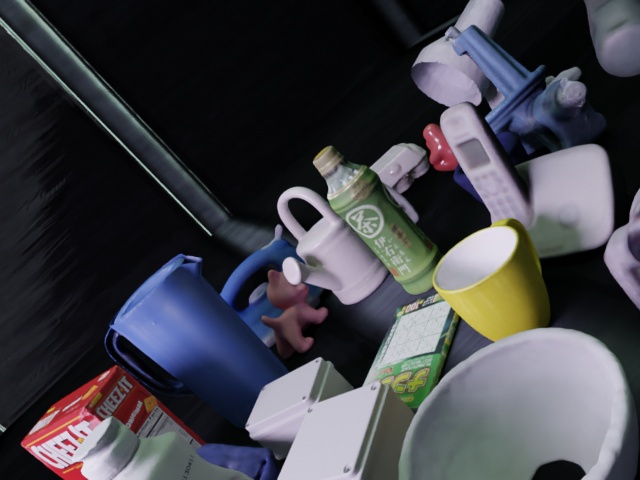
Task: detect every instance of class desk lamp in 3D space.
[{"bbox_3d":[0.276,-0.274,0.926,0.203,0.214,0.117,-46,15,-14],"label":"desk lamp"}]

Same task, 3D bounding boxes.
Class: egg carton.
[{"bbox_3d":[0.145,-0.131,1.145,0.150,0.069,0.107,-42,15,-1],"label":"egg carton"}]

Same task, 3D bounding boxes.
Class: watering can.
[{"bbox_3d":[0.009,0.002,0.870,0.100,0.194,0.173,-34,17,28],"label":"watering can"}]

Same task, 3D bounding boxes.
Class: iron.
[{"bbox_3d":[-0.108,0.100,1.001,0.258,0.141,0.118,-43,15,-3],"label":"iron"}]

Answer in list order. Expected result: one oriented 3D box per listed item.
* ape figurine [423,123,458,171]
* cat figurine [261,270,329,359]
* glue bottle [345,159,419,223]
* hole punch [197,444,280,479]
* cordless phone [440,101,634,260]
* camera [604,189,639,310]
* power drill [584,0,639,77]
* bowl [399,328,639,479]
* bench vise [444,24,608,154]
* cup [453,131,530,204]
[{"bbox_3d":[0.219,-0.170,1.019,0.078,0.092,0.076,-43,15,-3],"label":"ape figurine"},{"bbox_3d":[-0.053,0.102,0.898,0.067,0.118,0.128,-31,19,37],"label":"cat figurine"},{"bbox_3d":[0.084,-0.074,0.938,0.078,0.173,0.037,-44,15,-7],"label":"glue bottle"},{"bbox_3d":[-0.094,0.265,0.595,0.101,0.091,0.109,-32,18,34],"label":"hole punch"},{"bbox_3d":[0.209,-0.070,0.578,0.094,0.185,0.147,-51,17,-30],"label":"cordless phone"},{"bbox_3d":[0.289,-0.022,0.401,0.137,0.101,0.143,-49,16,-25],"label":"camera"},{"bbox_3d":[0.333,-0.198,0.575,0.075,0.208,0.230,-29,20,40],"label":"power drill"},{"bbox_3d":[0.138,0.142,0.378,0.167,0.075,0.167,-39,15,13],"label":"bowl"},{"bbox_3d":[0.267,-0.210,0.756,0.122,0.220,0.207,-48,16,-21],"label":"bench vise"},{"bbox_3d":[0.232,-0.080,0.725,0.091,0.095,0.118,-34,17,29],"label":"cup"}]
